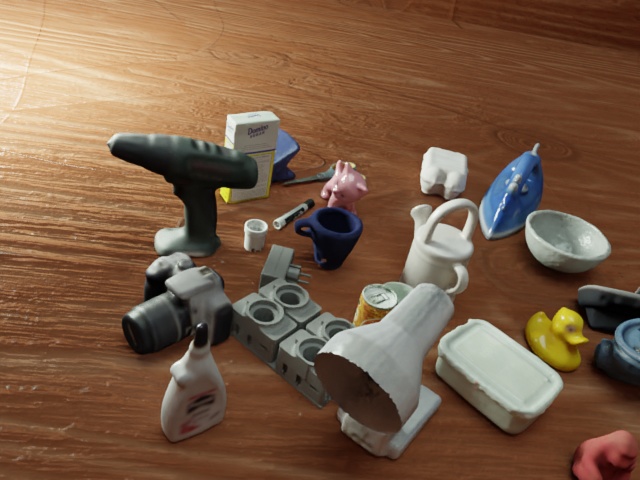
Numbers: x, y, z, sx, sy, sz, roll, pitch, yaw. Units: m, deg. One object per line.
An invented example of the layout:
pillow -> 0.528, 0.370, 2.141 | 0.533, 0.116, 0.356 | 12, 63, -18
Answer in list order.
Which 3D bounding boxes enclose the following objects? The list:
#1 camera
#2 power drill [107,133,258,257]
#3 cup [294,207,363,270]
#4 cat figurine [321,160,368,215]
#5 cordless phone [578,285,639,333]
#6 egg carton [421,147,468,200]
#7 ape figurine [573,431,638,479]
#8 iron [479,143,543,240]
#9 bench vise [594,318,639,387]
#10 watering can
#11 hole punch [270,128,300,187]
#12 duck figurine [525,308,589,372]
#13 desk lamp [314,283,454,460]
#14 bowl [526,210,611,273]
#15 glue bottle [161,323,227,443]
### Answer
camera -> -0.210, 0.088, 0.800 | 0.142, 0.101, 0.137 | 36, 42, 29
power drill -> -0.219, -0.073, 0.927 | 0.230, 0.208, 0.075 | -3, 38, -21
cup -> 0.009, 0.004, 0.990 | 0.118, 0.095, 0.091 | 1, 37, -15
cat figurine -> 0.051, -0.109, 1.138 | 0.067, 0.118, 0.127 | 0, 37, -16
cordless phone -> 0.546, 0.073, 0.982 | 0.147, 0.185, 0.094 | 11, 35, -2
egg carton -> 0.285, -0.155, 1.315 | 0.107, 0.069, 0.150 | 15, 35, 4
ape figurine -> 0.367, 0.278, 0.725 | 0.078, 0.092, 0.076 | 7, 36, -8
iron -> 0.422, -0.111, 1.235 | 0.118, 0.141, 0.259 | 25, 37, 17
bench vise -> 0.546, 0.152, 0.843 | 0.207, 0.220, 0.121 | 18, 36, 8
watering can -> 0.198, 0.010, 0.954 | 0.101, 0.194, 0.172 | -20, 46, -37
hole punch -> -0.106, -0.177, 1.207 | 0.101, 0.091, 0.108 | -19, 46, -37
duck figurine -> 0.384, 0.146, 0.917 | 0.078, 0.086, 0.104 | -7, 40, -25
desk lamp -> 0.083, 0.162, 0.691 | 0.117, 0.213, 0.204 | 31, 39, 25
bowl -> 0.479, 0.014, 1.138 | 0.167, 0.075, 0.167 | 8, 36, -6
glue bottle -> -0.142, 0.160, 0.660 | 0.078, 0.173, 0.037 | -19, 46, -36
